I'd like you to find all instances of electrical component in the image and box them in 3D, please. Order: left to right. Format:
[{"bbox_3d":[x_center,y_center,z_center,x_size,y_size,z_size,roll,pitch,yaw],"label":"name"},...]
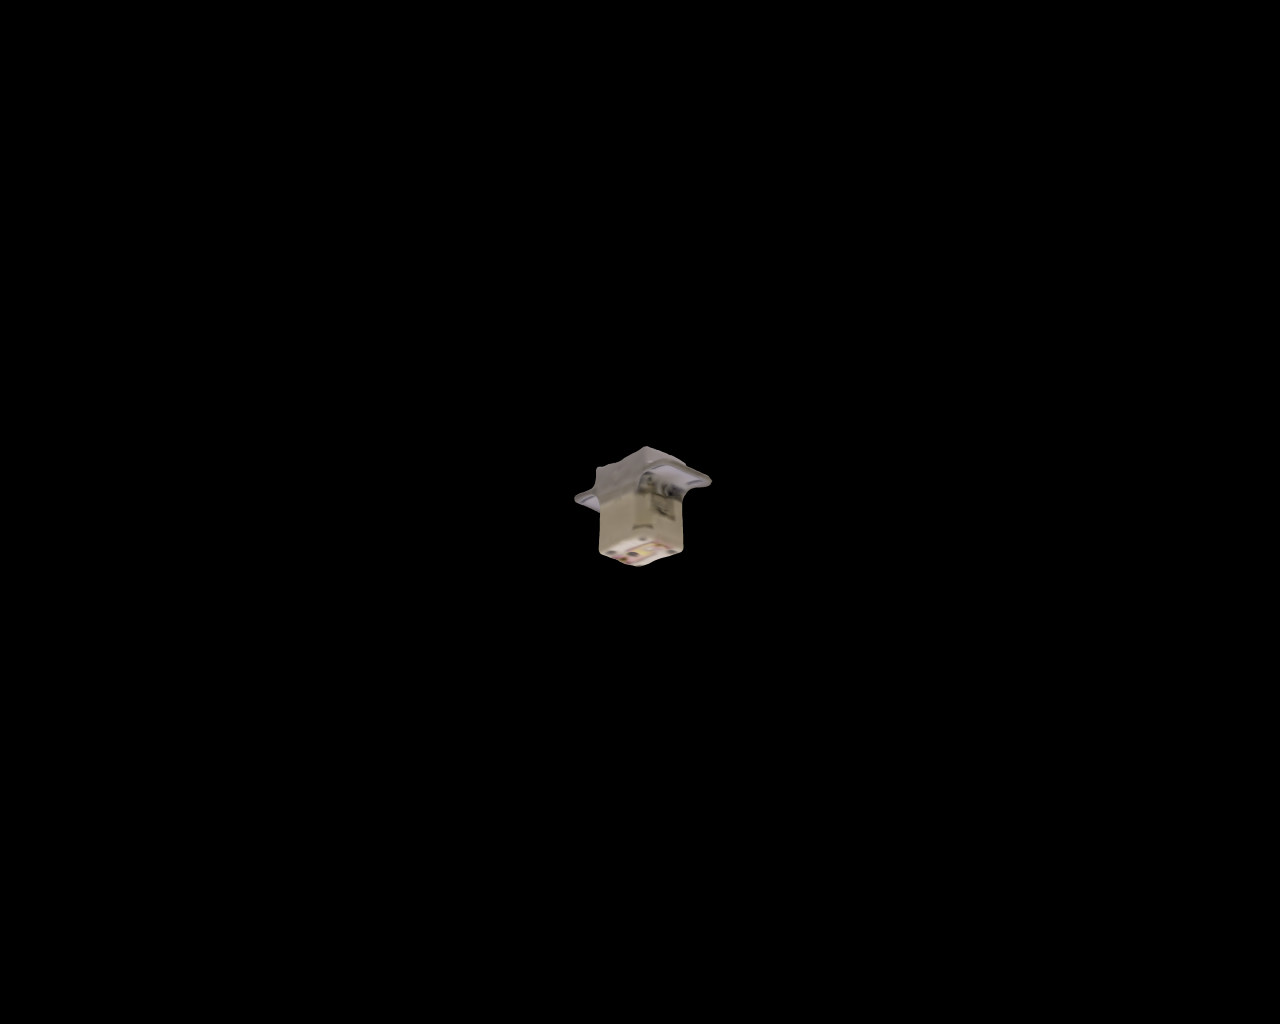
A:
[{"bbox_3d":[0.001,-0.003,0.650,0.042,0.064,0.081,22,-31,-40],"label":"electrical component"}]
